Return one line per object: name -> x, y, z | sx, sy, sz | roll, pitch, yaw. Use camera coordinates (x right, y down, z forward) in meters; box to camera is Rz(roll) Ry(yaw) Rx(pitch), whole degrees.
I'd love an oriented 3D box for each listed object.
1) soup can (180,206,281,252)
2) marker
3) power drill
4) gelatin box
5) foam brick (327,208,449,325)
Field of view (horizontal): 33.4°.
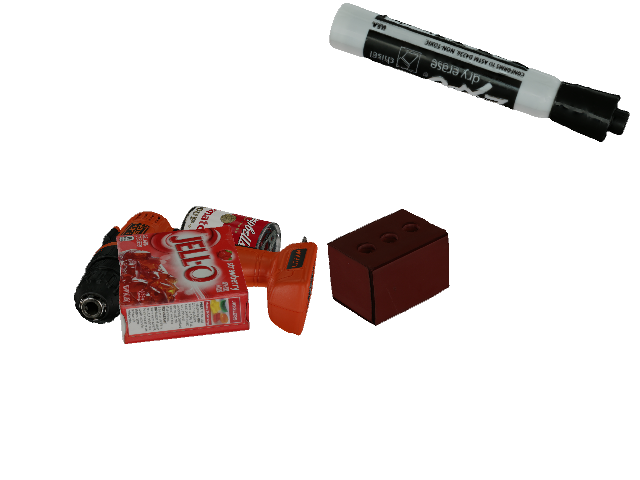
soup can -> -0.106, 0.001, 1.249 | 0.102, 0.068, 0.068 | 13, 4, 20
marker -> 0.062, -0.066, 0.420 | 0.121, 0.020, 0.020 | 22, 5, 13
power drill -> -0.101, 0.031, 0.909 | 0.187, 0.057, 0.184 | 10, 23, 3
gelatin box -> -0.084, 0.024, 0.641 | 0.073, 0.030, 0.089 | -5, 28, -9
foam brick -> 0.052, 0.019, 0.804 | 0.078, 0.051, 0.053 | -25, 35, -30
